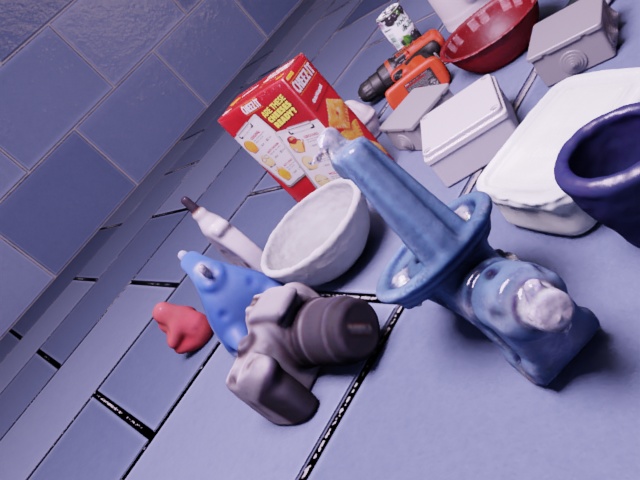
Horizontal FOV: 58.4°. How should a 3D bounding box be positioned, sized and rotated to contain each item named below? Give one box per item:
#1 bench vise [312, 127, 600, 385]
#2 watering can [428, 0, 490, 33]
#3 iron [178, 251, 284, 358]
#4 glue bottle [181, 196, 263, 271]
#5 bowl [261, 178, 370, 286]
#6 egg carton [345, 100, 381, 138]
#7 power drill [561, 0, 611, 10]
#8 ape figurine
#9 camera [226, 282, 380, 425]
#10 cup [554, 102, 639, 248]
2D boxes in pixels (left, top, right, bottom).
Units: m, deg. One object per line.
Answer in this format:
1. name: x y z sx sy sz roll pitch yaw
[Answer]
1. bench vise: 0.099 -0.006 0.428 0.122 0.220 0.206 -54 26 -20
2. watering can: 0.224 -0.477 1.013 0.101 0.194 0.172 -50 25 -11
3. iron: -0.144 0.062 0.802 0.119 0.142 0.257 -50 25 -12
4. glue bottle: -0.144 -0.005 0.869 0.078 0.173 0.037 -2 48 56
5. bowl: 0.007 0.003 0.739 0.167 0.075 0.167 -35 26 20
6. egg carton: 0.032 -0.176 0.991 0.150 0.069 0.107 -43 24 3
7. power drill: 0.299 -0.382 0.724 0.230 0.209 0.075 -46 24 -4
8. ape figurine: -0.214 0.126 0.870 0.076 0.092 0.078 -19 35 44
9. camera: -0.017 0.103 0.585 0.136 0.101 0.143 -15 38 48
10. cup: 0.240 -0.036 0.408 0.092 0.095 0.117 -47 24 -6
